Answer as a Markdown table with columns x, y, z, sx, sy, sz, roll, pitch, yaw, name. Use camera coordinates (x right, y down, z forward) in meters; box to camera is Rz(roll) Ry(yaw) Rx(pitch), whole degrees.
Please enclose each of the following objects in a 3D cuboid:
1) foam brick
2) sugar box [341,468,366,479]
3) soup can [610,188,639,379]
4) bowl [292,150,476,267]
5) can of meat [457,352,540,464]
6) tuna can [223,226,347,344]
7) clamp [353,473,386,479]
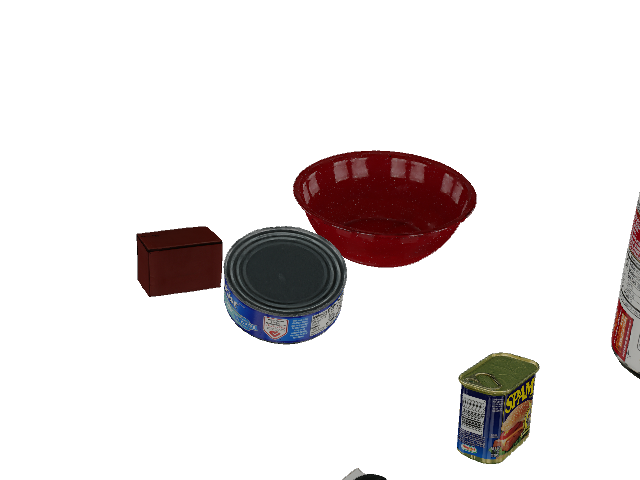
| x | y | z | sx | sy | sz | roll | pitch | yaw | name |
| --- | --- | --- | --- | --- | --- | --- | --- | --- | --- |
| -0.144 | 0.020 | 1.088 | 0.078 | 0.051 | 0.053 | -7 | 21 | -21 | foam brick |
| 0.077 | 0.257 | 0.812 | 0.048 | 0.093 | 0.176 | -33 | 37 | -28 | sugar box |
| 0.181 | 0.014 | 0.510 | 0.068 | 0.102 | 0.068 | 2 | 28 | -1 | soup can |
| 0.055 | -0.022 | 0.951 | 0.162 | 0.055 | 0.162 | 2 | 30 | -1 | bowl |
| 0.184 | 0.175 | 1.115 | 0.058 | 0.084 | 0.101 | 13 | 20 | 32 | can of meat |
| -0.026 | 0.031 | 0.749 | 0.086 | 0.034 | 0.086 | 3 | 44 | -4 | tuna can |
| -0.041 | 0.207 | 0.653 | 0.210 | 0.036 | 0.164 | -3 | 27 | 2 | clamp |
